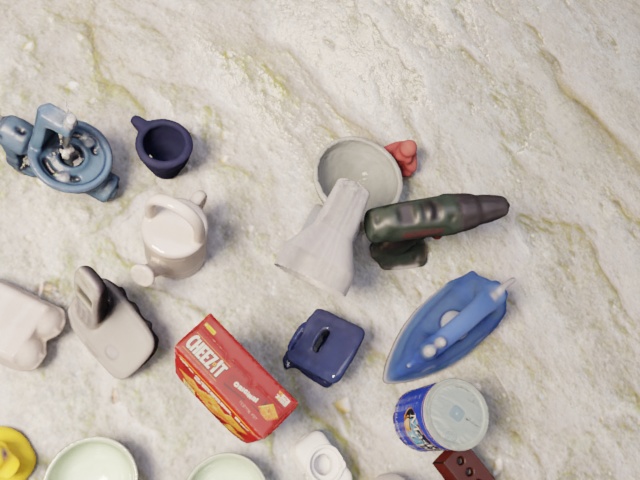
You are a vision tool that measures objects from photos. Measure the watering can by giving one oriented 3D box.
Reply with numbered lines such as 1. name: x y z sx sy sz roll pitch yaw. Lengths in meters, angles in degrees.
1. watering can: -0.223 -0.006 0.875 0.101 0.194 0.173 9 68 -10

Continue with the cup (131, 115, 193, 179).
1. cup: -0.273 -0.152 0.972 0.117 0.095 0.092 40 66 3

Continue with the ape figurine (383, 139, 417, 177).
1. ape figurine: 0.154 -0.159 1.081 0.078 0.092 0.076 41 66 4

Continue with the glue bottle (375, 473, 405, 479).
1. glue bottle: 0.123 0.380 0.825 0.037 0.173 0.078 -10 72 -17

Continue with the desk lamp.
1. desk lamp: 0.008 0.003 0.917 0.118 0.213 0.203 26 66 -3

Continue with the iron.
1. iron: 0.219 0.148 0.954 0.259 0.141 0.118 -37 81 -23

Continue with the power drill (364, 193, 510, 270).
1. power drill: 0.174 -0.017 0.968 0.230 0.208 0.075 -6 71 -16

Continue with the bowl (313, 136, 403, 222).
1. bowl: 0.062 -0.100 1.045 0.167 0.074 0.167 5 69 -12

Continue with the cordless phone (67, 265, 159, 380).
1. cordless phone: -0.299 0.114 0.815 0.147 0.185 0.094 45 67 6

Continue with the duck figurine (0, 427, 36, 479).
1. duck figurine: -0.442 0.290 0.769 0.104 0.086 0.077 29 66 -1

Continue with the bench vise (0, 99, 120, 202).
1. bench vise: -0.417 -0.142 0.865 0.207 0.219 0.121 9 68 -10

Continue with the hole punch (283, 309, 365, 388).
1. hole punch: 0.005 0.172 0.920 0.101 0.091 0.109 33 66 0

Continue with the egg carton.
1. egg carton: -0.458 0.122 0.837 0.150 0.069 0.107 26 66 -3
